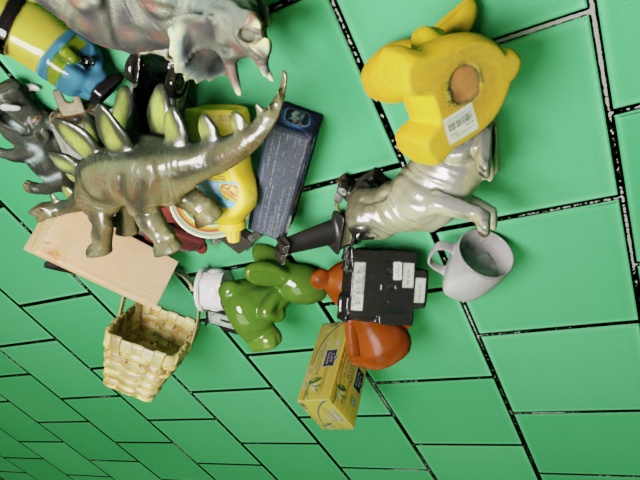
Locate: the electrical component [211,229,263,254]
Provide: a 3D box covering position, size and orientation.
[{"bbox_3d":[-0.140,-0.006,0.895,0.063,0.021,0.094,41,131,-21],"label":"electrical component"}]

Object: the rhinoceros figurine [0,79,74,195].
[{"bbox_3d":[-0.435,-0.150,0.819,0.112,0.073,0.190,2,133,19],"label":"rhinoceros figurine"}]

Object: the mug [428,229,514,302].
[{"bbox_3d":[0.209,0.044,0.783,0.110,0.081,0.107,13,144,-1],"label":"mug"}]

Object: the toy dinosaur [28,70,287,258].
[{"bbox_3d":[-0.214,-0.083,0.661,0.472,0.105,0.198,-9,120,27],"label":"toy dinosaur"}]

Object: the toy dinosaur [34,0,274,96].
[{"bbox_3d":[-0.217,-0.272,0.605,0.405,0.131,0.191,12,135,17],"label":"toy dinosaur"}]

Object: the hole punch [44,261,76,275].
[{"bbox_3d":[-0.420,0.020,0.984,0.142,0.092,0.115,-5,161,20],"label":"hole punch"}]

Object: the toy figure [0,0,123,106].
[{"bbox_3d":[-0.348,-0.245,0.687,0.180,0.089,0.082,41,125,-18],"label":"toy figure"}]

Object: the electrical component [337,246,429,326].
[{"bbox_3d":[0.097,0.069,0.805,0.134,0.114,0.058,6,-178,-14],"label":"electrical component"}]

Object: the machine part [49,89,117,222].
[{"bbox_3d":[-0.341,-0.119,0.815,0.079,0.079,0.242,8,134,12],"label":"machine part"}]

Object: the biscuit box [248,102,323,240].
[{"bbox_3d":[-0.052,-0.090,0.756,0.063,0.059,0.202,20,136,0],"label":"biscuit box"}]

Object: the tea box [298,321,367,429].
[{"bbox_3d":[0.030,0.241,0.970,0.068,0.170,0.098,-15,128,30],"label":"tea box"}]

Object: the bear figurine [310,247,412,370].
[{"bbox_3d":[0.067,0.115,0.892,0.195,0.120,0.132,57,173,-2],"label":"bear figurine"}]

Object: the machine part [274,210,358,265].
[{"bbox_3d":[-0.002,-0.002,0.799,0.139,0.039,0.084,-18,144,-20],"label":"machine part"}]

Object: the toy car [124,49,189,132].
[{"bbox_3d":[-0.224,-0.166,0.724,0.074,0.056,0.201,20,117,6],"label":"toy car"}]

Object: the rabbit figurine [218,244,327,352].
[{"bbox_3d":[-0.074,0.081,0.916,0.170,0.121,0.159,-24,116,14],"label":"rabbit figurine"}]

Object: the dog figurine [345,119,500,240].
[{"bbox_3d":[0.120,-0.081,0.670,0.191,0.172,0.121,4,178,24],"label":"dog figurine"}]

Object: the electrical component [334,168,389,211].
[{"bbox_3d":[0.068,-0.055,0.760,0.078,0.045,0.102,-26,120,37],"label":"electrical component"}]

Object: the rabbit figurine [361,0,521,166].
[{"bbox_3d":[0.110,-0.180,0.564,0.162,0.173,0.121,-41,120,-7],"label":"rabbit figurine"}]

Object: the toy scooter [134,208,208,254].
[{"bbox_3d":[-0.231,-0.035,0.861,0.135,0.075,0.184,29,138,-9],"label":"toy scooter"}]

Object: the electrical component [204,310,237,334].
[{"bbox_3d":[-0.164,0.139,1.024,0.119,0.048,0.074,9,135,10],"label":"electrical component"}]
